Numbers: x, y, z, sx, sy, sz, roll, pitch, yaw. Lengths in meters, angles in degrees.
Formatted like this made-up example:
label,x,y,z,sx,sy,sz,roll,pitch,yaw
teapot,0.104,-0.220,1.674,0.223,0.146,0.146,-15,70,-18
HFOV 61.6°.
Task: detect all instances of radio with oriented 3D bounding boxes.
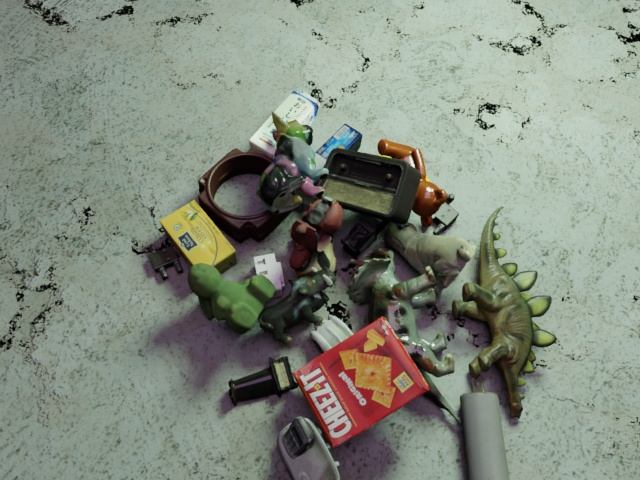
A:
label,x,y,z,sx,sy,sz,roll,pitch,yaw
radio,0.106,-0.125,1.210,0.230,0.073,0.131,19,88,37

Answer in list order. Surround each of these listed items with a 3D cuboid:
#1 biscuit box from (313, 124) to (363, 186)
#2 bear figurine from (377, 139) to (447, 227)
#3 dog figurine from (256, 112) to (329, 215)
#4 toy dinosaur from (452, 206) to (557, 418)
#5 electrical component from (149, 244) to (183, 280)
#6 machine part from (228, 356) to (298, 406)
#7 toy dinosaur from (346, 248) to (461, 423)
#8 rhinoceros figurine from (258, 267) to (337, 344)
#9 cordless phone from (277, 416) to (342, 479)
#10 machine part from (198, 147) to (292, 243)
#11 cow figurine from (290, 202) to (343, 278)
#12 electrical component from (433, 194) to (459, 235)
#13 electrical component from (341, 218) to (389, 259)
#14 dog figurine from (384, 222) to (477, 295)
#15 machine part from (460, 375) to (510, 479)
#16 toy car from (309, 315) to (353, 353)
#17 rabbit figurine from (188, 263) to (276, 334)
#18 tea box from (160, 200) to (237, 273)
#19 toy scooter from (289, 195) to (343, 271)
label,x,y,z,sx,sy,sz,roll,pitch,yaw
biscuit box,0.023,-0.198,1.325,0.059,0.062,0.203,36,65,16
bear figurine,0.203,-0.130,1.253,0.132,0.120,0.196,2,51,-19
dog figurine,-0.082,-0.184,1.221,0.191,0.108,0.219,-24,63,-14
toy dinosaur,0.397,0.143,1.177,0.199,0.105,0.471,-2,72,-13
electrical component,-0.354,0.042,1.227,0.063,0.021,0.094,-25,66,-15
machine part,-0.121,0.292,1.104,0.139,0.039,0.084,-18,73,-14
toy dinosaur,0.167,0.188,1.135,0.192,0.131,0.405,-12,71,9
rhinoceros figurine,-0.046,0.131,1.140,0.190,0.112,0.073,-36,30,-12
cordless phone,-0.013,0.390,0.977,0.089,0.184,0.147,-23,66,-19
machine part,-0.173,-0.110,1.281,0.201,0.087,0.201,38,68,15
cow figurine,-0.003,-0.004,1.236,0.127,0.085,0.195,-6,61,0
electrical component,0.293,-0.069,1.307,0.102,0.045,0.078,-36,69,-19
electrical component,0.105,-0.017,1.241,0.048,0.074,0.119,40,85,16
dog figurine,0.236,0.010,1.199,0.191,0.172,0.121,40,56,8
machine part,0.322,0.390,1.055,0.079,0.079,0.243,1,64,-3
toy car,0.062,0.243,1.127,0.073,0.056,0.202,-38,71,-20
rabbit figurine,-0.200,0.108,1.129,0.170,0.159,0.121,36,64,-6
tea box,-0.276,0.004,1.225,0.098,0.068,0.170,-36,71,-20
toy scooter,-0.013,-0.028,1.131,0.075,0.135,0.184,26,69,17
